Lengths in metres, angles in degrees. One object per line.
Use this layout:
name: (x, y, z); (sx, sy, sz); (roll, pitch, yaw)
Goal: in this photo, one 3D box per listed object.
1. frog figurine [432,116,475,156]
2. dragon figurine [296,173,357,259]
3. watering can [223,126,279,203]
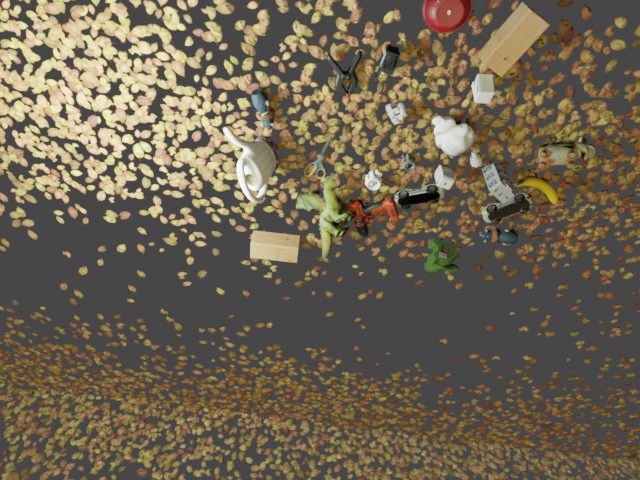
frog figurine: (0.482, -0.386, 1.873); (0.136, 0.125, 0.157); (-14, 141, 38)
dragon figurine: (0.006, -0.107, 2.127); (0.244, 0.124, 0.401); (38, 130, 8)
watering can: (-0.250, -0.307, 1.910); (0.104, 0.229, 0.340); (3, 131, 23)
